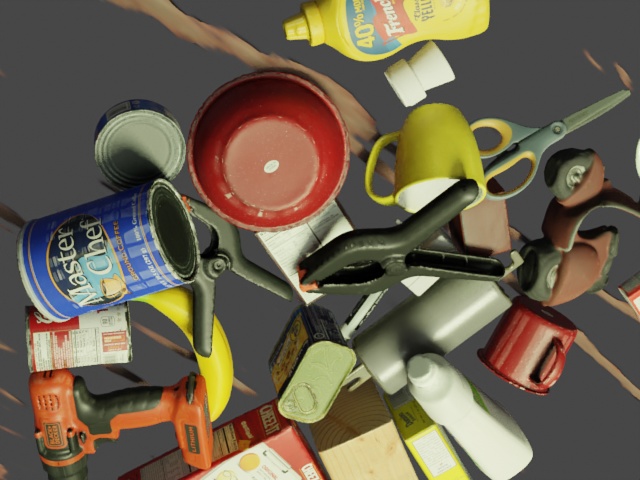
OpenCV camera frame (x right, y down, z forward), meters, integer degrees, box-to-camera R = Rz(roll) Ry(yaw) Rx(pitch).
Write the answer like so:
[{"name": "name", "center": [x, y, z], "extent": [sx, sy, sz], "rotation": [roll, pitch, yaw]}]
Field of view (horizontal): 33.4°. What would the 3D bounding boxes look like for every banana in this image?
[{"name": "banana", "center": [-0.132, 0.114, 1.145], "extent": [0.070, 0.037, 0.197], "rotation": [-16, 121, 15]}]

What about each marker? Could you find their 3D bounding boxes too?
[{"name": "marker", "center": [0.045, 0.080, 1.179], "extent": [0.020, 0.020, 0.121], "rotation": [27, 109, -26]}]

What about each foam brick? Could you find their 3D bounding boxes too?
[{"name": "foam brick", "center": [0.167, -0.026, 1.133], "extent": [0.051, 0.053, 0.078], "rotation": [-17, 122, -5]}]

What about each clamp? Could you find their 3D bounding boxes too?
[{"name": "clamp", "center": [0.076, 0.008, 1.062], "extent": [0.210, 0.036, 0.164], "rotation": [-11, 143, 6]}, {"name": "clamp", "center": [-0.098, 0.024, 1.091], "extent": [0.120, 0.039, 0.171], "rotation": [-27, 113, -26]}]

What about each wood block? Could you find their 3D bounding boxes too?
[{"name": "wood block", "center": [0.063, 0.274, 1.249], "extent": [0.090, 0.091, 0.206], "rotation": [-24, 122, -1]}]

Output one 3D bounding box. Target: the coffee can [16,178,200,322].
[{"name": "coffee can", "center": [-0.199, 0.010, 1.009], "extent": [0.140, 0.102, 0.103], "rotation": [-17, 122, 14]}]

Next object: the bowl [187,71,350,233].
[{"name": "bowl", "center": [-0.048, -0.078, 1.025], "extent": [0.162, 0.055, 0.162], "rotation": [-1, 106, -4]}]

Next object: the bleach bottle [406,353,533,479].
[{"name": "bleach bottle", "center": [0.153, 0.182, 1.173], "extent": [0.068, 0.103, 0.250], "rotation": [-39, 139, 4]}]

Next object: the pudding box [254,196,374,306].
[{"name": "pudding box", "center": [-0.007, 0.001, 1.112], "extent": [0.090, 0.039, 0.113], "rotation": [-31, 119, 4]}]

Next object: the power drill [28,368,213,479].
[{"name": "power drill", "center": [-0.211, 0.211, 1.147], "extent": [0.187, 0.057, 0.184], "rotation": [-2, 125, -2]}]

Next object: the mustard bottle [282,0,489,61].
[{"name": "mustard bottle", "center": [0.059, -0.219, 0.995], "extent": [0.191, 0.058, 0.096], "rotation": [-15, 121, -5]}]

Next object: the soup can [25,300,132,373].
[{"name": "soup can", "center": [-0.245, 0.096, 1.085], "extent": [0.102, 0.068, 0.068], "rotation": [-4, 119, -13]}]

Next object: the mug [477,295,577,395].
[{"name": "mug", "center": [0.240, 0.121, 1.198], "extent": [0.093, 0.117, 0.081], "rotation": [21, 106, -19]}]

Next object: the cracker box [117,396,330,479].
[{"name": "cracker box", "center": [-0.102, 0.296, 1.230], "extent": [0.213, 0.072, 0.164], "rotation": [-27, 122, 0]}]

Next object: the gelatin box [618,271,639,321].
[{"name": "gelatin box", "center": [0.404, 0.068, 1.259], "extent": [0.073, 0.030, 0.089], "rotation": [-37, 121, 5]}]

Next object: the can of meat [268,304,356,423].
[{"name": "can of meat", "center": [-0.012, 0.131, 1.154], "extent": [0.057, 0.084, 0.102], "rotation": [19, 112, -23]}]

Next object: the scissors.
[{"name": "scissors", "center": [0.226, -0.122, 1.110], "extent": [0.096, 0.016, 0.201], "rotation": [45, 75, 6]}]

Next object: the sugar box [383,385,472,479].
[{"name": "sugar box", "center": [0.138, 0.255, 1.256], "extent": [0.048, 0.093, 0.176], "rotation": [-28, 121, 1]}]

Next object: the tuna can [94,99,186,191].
[{"name": "tuna can", "center": [-0.173, -0.091, 1.020], "extent": [0.086, 0.034, 0.086], "rotation": [-6, 120, -11]}]
